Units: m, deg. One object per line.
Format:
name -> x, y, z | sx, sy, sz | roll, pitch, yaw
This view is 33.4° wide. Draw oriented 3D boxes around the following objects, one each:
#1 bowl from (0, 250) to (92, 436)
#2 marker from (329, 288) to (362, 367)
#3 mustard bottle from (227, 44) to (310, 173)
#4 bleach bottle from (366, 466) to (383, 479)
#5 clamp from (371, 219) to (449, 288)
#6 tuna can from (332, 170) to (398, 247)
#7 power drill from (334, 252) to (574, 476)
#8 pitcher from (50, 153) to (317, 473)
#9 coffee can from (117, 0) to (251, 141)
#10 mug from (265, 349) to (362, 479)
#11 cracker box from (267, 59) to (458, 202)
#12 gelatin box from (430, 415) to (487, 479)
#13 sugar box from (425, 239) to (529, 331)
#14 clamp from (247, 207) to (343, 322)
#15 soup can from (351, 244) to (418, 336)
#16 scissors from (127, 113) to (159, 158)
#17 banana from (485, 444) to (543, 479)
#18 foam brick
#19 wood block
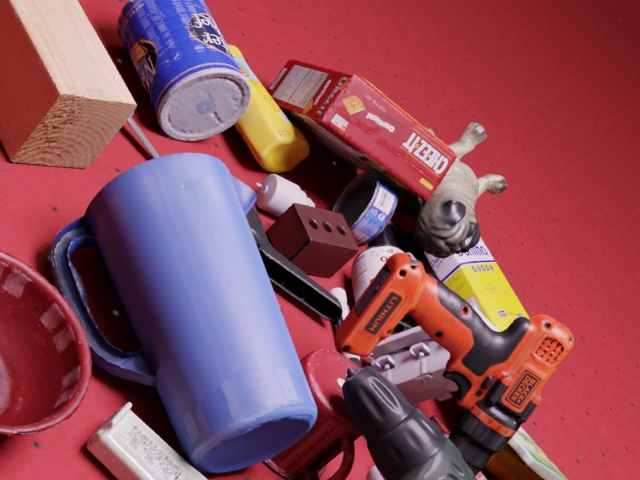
bowl -> -0.240, 0.077, 0.728 | 0.162, 0.055, 0.162 | 32, 31, -23
marker -> 0.027, 0.099, 1.082 | 0.020, 0.020, 0.121 | 25, 35, -32
mustard bottle -> -0.090, -0.167, 1.227 | 0.192, 0.058, 0.096 | 54, 14, 17
bleach bottle -> 0.061, 0.263, 0.873 | 0.102, 0.068, 0.250 | 37, 28, -19
clamp -> 0.105, 0.040, 1.237 | 0.171, 0.039, 0.120 | 50, 20, 21
tuna can -> 0.050, -0.035, 1.215 | 0.033, 0.086, 0.086 | 33, 31, -23
power drill -> 0.109, 0.113, 0.962 | 0.187, 0.184, 0.057 | 33, 6, -10
pitcher -> -0.104, 0.062, 0.866 | 0.144, 0.149, 0.243 | 26, 34, -58
coffee can -> -0.147, -0.191, 1.144 | 0.102, 0.103, 0.140 | 9, 45, -47
mug -> -0.002, 0.156, 0.906 | 0.093, 0.082, 0.117 | 21, 37, -37
cracker box -> 0.043, -0.135, 1.250 | 0.164, 0.072, 0.214 | 34, 0, -25
gelatin box -> 0.116, 0.220, 1.029 | 0.089, 0.030, 0.073 | 51, 30, 12
sugar box -> 0.200, 0.067, 1.320 | 0.093, 0.048, 0.176 | 11, 45, -45
clamp -> -0.082, 0.012, 1.035 | 0.210, 0.036, 0.164 | 52, 31, 12
soup can -> 0.071, 0.062, 1.137 | 0.068, 0.069, 0.102 | 29, 32, -27
scissors -> -0.205, -0.142, 1.088 | 0.201, 0.016, 0.096 | 53, 4, -18
banana -> 0.193, 0.232, 1.084 | 0.197, 0.037, 0.070 | 42, 6, -41
foam brick -> -0.007, 0.001, 1.129 | 0.078, 0.051, 0.053 | 11, 44, -46
wood block -> -0.265, -0.174, 0.981 | 0.090, 0.091, 0.206 | 1, 51, -52
